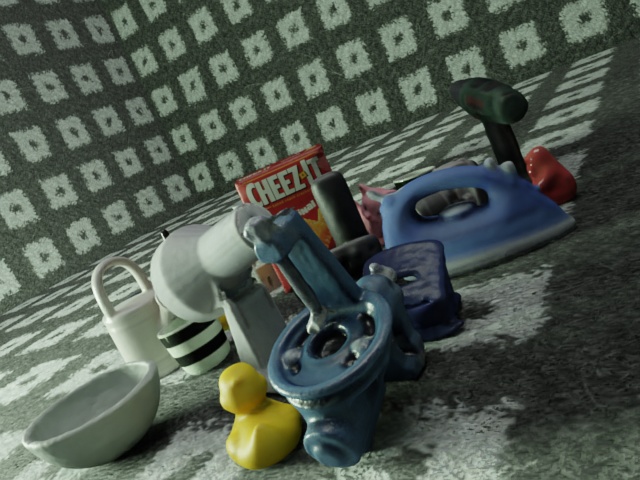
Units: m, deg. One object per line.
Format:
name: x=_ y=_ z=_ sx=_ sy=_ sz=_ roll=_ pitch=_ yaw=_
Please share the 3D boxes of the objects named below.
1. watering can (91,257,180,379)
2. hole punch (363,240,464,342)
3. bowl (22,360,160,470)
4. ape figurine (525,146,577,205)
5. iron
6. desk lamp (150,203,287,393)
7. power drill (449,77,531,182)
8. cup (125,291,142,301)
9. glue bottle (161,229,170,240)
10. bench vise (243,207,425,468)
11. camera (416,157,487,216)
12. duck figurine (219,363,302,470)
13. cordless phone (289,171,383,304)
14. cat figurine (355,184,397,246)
watering can: x=-0.278 y=0.113 z=0.889 sx=0.172 sy=0.194 sz=0.101 roll=-21 pitch=13 yaw=14
hole punch: x=0.101 y=0.060 z=0.650 sx=0.108 sy=0.091 sz=0.101 roll=-18 pitch=14 yaw=24
bowl: x=-0.259 y=0.220 z=0.690 sx=0.167 sy=0.075 sz=0.167 roll=-23 pitch=13 yaw=6
ape figurine: x=0.336 y=-0.097 z=0.857 sx=0.076 sy=0.092 sz=0.078 roll=-10 pitch=19 yaw=46
iron: x=0.193 y=-0.040 z=0.774 sx=0.257 sy=0.141 sz=0.119 roll=-19 pitch=14 yaw=20
desk lamp: x=-0.085 y=0.066 z=0.682 sx=0.202 sy=0.214 sz=0.118 roll=-12 pitch=17 yaw=42
power drill: x=0.315 y=-0.198 z=1.041 sx=0.075 sy=0.208 sz=0.229 roll=-25 pitch=13 yaw=-3
cup: x=-0.312 y=0.145 z=1.046 sx=0.091 sy=0.095 sz=0.118 roll=-15 pitch=16 yaw=35
glue bottle: x=-0.284 y=0.057 z=1.174 sx=0.078 sy=0.173 sz=0.037 roll=-29 pitch=14 yaw=-21
bench vise: x=0.006 y=0.061 z=0.524 sx=0.121 sy=0.220 sz=0.207 roll=-21 pitch=13 yaw=15
camera: x=0.207 y=-0.073 z=0.977 sx=0.137 sy=0.101 sz=0.143 roll=-27 pitch=13 yaw=-14
duck figurine: x=-0.066 y=0.161 z=0.552 sx=0.077 sy=0.086 sz=0.104 roll=-27 pitch=13 yaw=-11
cordless phone: x=0.008 y=0.003 z=0.836 sx=0.147 sy=0.185 sz=0.094 roll=-25 pitch=13 yaw=-4
cat figurine: x=0.099 y=-0.054 z=1.055 sx=0.067 sy=0.118 sz=0.127 roll=-30 pitch=14 yaw=-23
